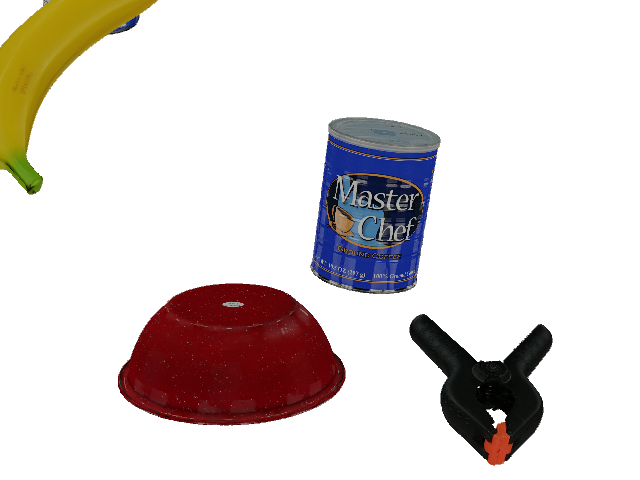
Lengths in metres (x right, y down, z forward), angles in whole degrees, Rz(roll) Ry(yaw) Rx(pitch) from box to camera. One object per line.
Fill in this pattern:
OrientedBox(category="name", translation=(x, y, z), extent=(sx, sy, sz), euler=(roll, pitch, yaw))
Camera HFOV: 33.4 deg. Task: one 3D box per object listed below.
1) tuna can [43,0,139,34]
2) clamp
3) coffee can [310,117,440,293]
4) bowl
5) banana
OrientedBox(category="tuna can", translation=(-0.202, -0.213, 0.943), extent=(0.086, 0.034, 0.086), euler=(5, 33, -4))
OrientedBox(category="clamp", translation=(0.144, 0.112, 0.853), extent=(0.120, 0.039, 0.171), euler=(-5, 33, -4))
OrientedBox(category="coffee can", translation=(0.050, -0.034, 0.989), extent=(0.103, 0.140, 0.103), euler=(7, 18, -2))
OrientedBox(category="bowl", translation=(-0.062, 0.070, 0.750), extent=(0.162, 0.055, 0.162), euler=(0, 16, 0))
OrientedBox(category="banana", translation=(-0.159, -0.108, 0.648), extent=(0.069, 0.197, 0.037), euler=(23, -34, -1))
